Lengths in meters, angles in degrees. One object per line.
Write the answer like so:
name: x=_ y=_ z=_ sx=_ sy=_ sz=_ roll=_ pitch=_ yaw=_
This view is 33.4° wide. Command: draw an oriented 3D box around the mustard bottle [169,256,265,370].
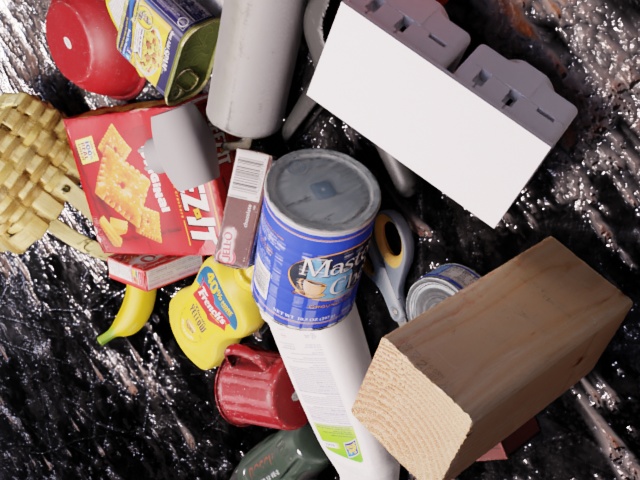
mustard bottle: x=-0.102 y=0.067 z=1.182 sx=0.192 sy=0.058 sz=0.096 roll=-45 pitch=67 yaw=49

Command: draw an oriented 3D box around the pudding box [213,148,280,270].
pudding box: x=-0.069 y=-0.031 z=1.038 sx=0.039 sy=0.090 sz=0.113 roll=15 pitch=94 yaw=4

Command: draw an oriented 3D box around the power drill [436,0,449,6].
power drill: x=0.061 y=-0.273 z=0.775 sx=0.187 sy=0.057 sz=0.185 roll=42 pitch=144 yaw=-2

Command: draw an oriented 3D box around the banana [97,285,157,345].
banana: x=-0.231 y=0.045 z=1.309 sx=0.037 sy=0.069 sz=0.198 roll=37 pitch=128 yaw=42

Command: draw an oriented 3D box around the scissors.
scissors: x=0.081 y=0.054 z=1.001 sx=0.202 sy=0.016 sz=0.096 roll=62 pitch=146 yaw=4

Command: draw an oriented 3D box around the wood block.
wood block: x=0.133 y=0.089 z=0.813 sx=0.090 sy=0.205 sz=0.091 roll=42 pitch=136 yaw=25

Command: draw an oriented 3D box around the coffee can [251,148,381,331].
coffee can: x=-0.006 y=0.001 z=0.975 sx=0.103 sy=0.102 sz=0.140 roll=42 pitch=144 yaw=25

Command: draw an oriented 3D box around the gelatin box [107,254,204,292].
gelatin box: x=-0.188 y=0.026 z=1.232 sx=0.073 sy=0.089 sz=0.030 roll=17 pitch=119 yaw=42

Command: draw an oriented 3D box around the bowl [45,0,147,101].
bowl: x=-0.262 y=-0.229 z=1.205 sx=0.162 sy=0.055 sz=0.162 roll=25 pitch=127 yaw=39

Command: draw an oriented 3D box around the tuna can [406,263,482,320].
tuna can: x=0.119 y=0.066 z=0.954 sx=0.086 sy=0.033 sz=0.086 roll=25 pitch=127 yaw=38

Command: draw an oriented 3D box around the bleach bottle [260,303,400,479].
bleach bottle: x=0.021 y=0.172 z=1.099 sx=0.103 sy=0.067 sz=0.251 roll=-1 pitch=111 yaw=49

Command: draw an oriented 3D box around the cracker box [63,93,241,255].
cracker box: x=-0.170 y=-0.068 z=1.156 sx=0.214 sy=0.071 sz=0.164 roll=1 pitch=111 yaw=40

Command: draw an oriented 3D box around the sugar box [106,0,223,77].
sugar box: x=-0.144 y=-0.242 z=1.075 sx=0.177 sy=0.048 sz=0.093 roll=-22 pitch=94 yaw=48

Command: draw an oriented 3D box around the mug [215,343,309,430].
mug: x=-0.059 y=0.152 z=1.149 sx=0.082 sy=0.093 sz=0.117 roll=1 pitch=135 yaw=43

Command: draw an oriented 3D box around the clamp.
clamp: x=0.032 y=-0.144 z=0.935 sx=0.165 sy=0.036 sz=0.210 roll=32 pitch=135 yaw=31

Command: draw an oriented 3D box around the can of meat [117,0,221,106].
can of meat: x=-0.146 y=-0.195 z=1.024 sx=0.084 sy=0.057 sz=0.102 roll=44 pitch=140 yaw=15

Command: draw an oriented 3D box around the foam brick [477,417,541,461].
foam brick: x=0.147 y=0.165 z=0.961 sx=0.078 sy=0.051 sz=0.053 roll=-17 pitch=99 yaw=51
